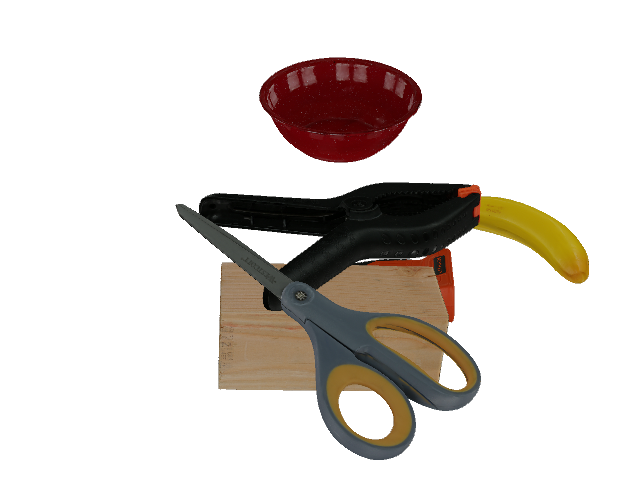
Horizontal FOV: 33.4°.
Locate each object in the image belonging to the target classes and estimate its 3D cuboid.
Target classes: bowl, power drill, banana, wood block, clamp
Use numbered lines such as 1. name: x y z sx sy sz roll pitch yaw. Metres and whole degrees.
1. bowl: 0.019 -0.125 1.072 0.162 0.055 0.162 0 36 0
2. power drill: 0.061 0.058 1.239 0.187 0.057 0.184 1 28 5
3. banana: 0.193 -0.006 1.035 0.069 0.037 0.198 -39 38 -24
4. wood block: 0.007 0.082 1.011 0.206 0.090 0.091 1 30 -6
5. clamp: 0.020 -0.014 0.794 0.209 0.036 0.165 -14 30 -25

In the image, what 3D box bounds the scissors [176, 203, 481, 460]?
1. scissors: -0.013 0.050 0.576 0.202 0.096 0.016 24 -39 12
